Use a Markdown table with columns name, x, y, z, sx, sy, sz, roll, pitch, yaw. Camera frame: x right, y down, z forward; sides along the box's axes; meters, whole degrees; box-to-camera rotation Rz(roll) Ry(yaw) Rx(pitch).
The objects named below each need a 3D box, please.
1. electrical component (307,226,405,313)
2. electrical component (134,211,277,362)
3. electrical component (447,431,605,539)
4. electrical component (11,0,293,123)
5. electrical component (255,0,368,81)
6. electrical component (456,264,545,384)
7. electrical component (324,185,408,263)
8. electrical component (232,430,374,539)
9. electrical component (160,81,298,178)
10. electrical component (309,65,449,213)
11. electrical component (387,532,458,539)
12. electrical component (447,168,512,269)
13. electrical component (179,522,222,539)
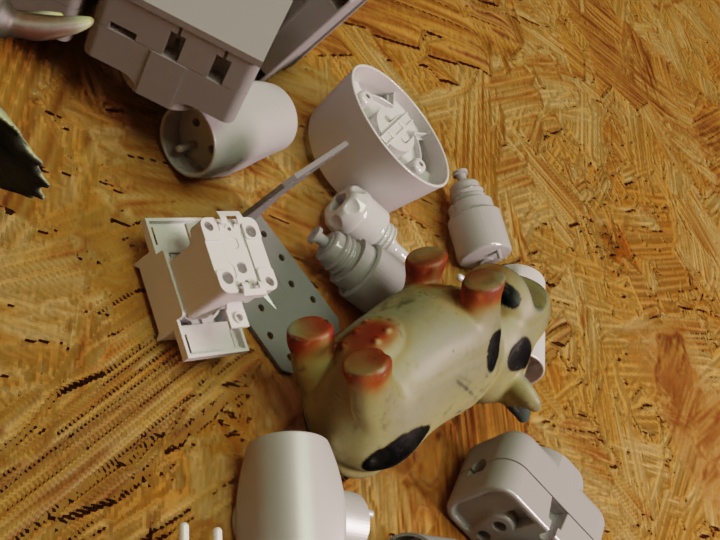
| name | x | y | z | sx | sy | sz | roll | pitch | yaw |
| --- | --- | --- | --- | --- | --- | --- | --- | --- | --- |
| electrical component | 0.000 | 0.000 | 0.674 | 0.078 | 0.040 | 0.040 | 38 | 43 | -22 |
| electrical component | -0.080 | 0.004 | 0.570 | 0.042 | 0.064 | 0.081 | -4 | 68 | -48 |
| electrical component | 0.106 | 0.150 | 0.674 | 0.095 | 0.054 | 0.059 | 47 | 40 | -14 |
| electrical component | -0.134 | -0.167 | 0.596 | 0.186 | 0.060 | 0.105 | 26 | 46 | -10 |
| electrical component | -0.057 | -0.194 | 0.690 | 0.108 | 0.109 | 0.056 | 52 | 42 | -7 |
| electrical component | 0.095 | 0.030 | 0.749 | 0.079 | 0.044 | 0.077 | 33 | 45 | -27 |
| electrical component | 0.007 | -0.025 | 0.703 | 0.061 | 0.035 | 0.035 | 40 | 42 | -24 |
| electrical component | -0.022 | 0.131 | 0.561 | 0.079 | 0.044 | 0.077 | 21 | 51 | -37 |
| electrical component | -0.087 | -0.100 | 0.646 | 0.077 | 0.044 | 0.079 | -27 | 86 | -51 |
| electrical component | 0.015 | -0.089 | 0.729 | 0.099 | 0.064 | 0.099 | 26 | 49 | -33 |
| electrical component | 0.045 | 0.171 | 0.601 | 0.081 | 0.043 | 0.043 | 29 | 44 | -56 |
| electrical component | 0.083 | -0.037 | 0.785 | 0.040 | 0.040 | 0.078 | 7 | 60 | -43 |
| electrical component | -0.073 | 0.155 | 0.492 | 0.077 | 0.044 | 0.079 | 19 | 52 | -37 |
